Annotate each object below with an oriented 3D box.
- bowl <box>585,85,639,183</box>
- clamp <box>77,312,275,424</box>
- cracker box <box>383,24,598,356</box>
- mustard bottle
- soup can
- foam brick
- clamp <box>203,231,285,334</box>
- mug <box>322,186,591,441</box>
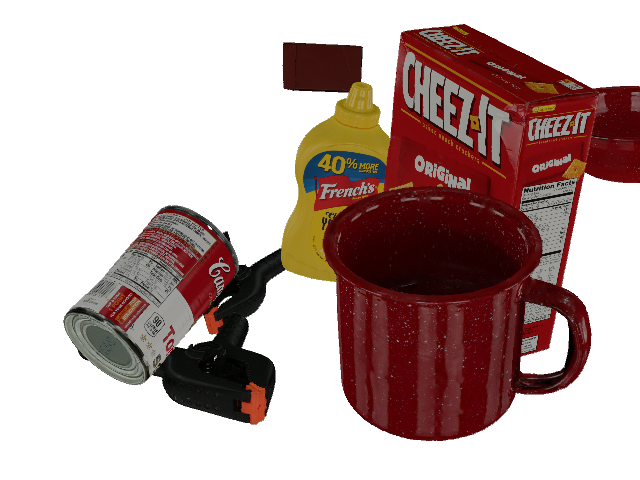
[{"bbox_3d":[0.284,-0.094,0.976,0.162,0.055,0.162,-4,24,2],"label":"bowl"},{"bbox_3d":[-0.092,0.104,0.916,0.164,0.036,0.210,-9,17,-36],"label":"clamp"},{"bbox_3d":[0.117,-0.038,0.821,0.072,0.214,0.164,-12,32,-26],"label":"cracker box"},{"bbox_3d":[0.022,-0.055,0.994,0.096,0.192,0.058,8,28,-4],"label":"mustard bottle"},{"bbox_3d":[-0.109,0.035,0.695,0.069,0.068,0.102,0,41,44],"label":"soup can"},{"bbox_3d":[0.002,-0.188,1.164,0.078,0.051,0.053,0,11,-16],"label":"foam brick"},{"bbox_3d":[-0.083,0.044,1.250,0.120,0.039,0.171,-6,37,19],"label":"clamp"},{"bbox_3d":[0.060,0.035,0.468,0.117,0.081,0.093,10,34,20],"label":"mug"}]
